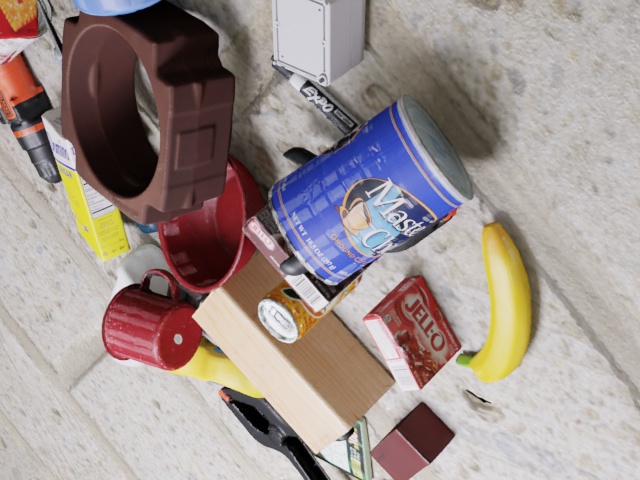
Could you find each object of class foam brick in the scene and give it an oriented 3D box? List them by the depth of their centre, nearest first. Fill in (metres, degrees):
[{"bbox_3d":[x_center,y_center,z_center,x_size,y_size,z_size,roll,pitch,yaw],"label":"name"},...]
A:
[{"bbox_3d":[0.099,0.222,1.160,0.053,0.051,0.078,46,144,8],"label":"foam brick"}]

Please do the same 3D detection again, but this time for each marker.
[{"bbox_3d":[0.000,-0.131,0.983,0.121,0.020,0.020,44,144,9],"label":"marker"}]

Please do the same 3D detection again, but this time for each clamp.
[{"bbox_3d":[0.036,-0.018,0.973,0.172,0.039,0.120,9,93,24],"label":"clamp"},{"bbox_3d":[-0.039,0.227,1.296,0.210,0.036,0.165,36,140,23],"label":"clamp"}]

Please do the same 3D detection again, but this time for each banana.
[{"bbox_3d":[0.161,0.072,0.973,0.070,0.037,0.198,30,139,24],"label":"banana"}]

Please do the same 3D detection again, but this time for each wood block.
[{"bbox_3d":[-0.030,0.120,1.174,0.206,0.090,0.090,48,143,5],"label":"wood block"}]

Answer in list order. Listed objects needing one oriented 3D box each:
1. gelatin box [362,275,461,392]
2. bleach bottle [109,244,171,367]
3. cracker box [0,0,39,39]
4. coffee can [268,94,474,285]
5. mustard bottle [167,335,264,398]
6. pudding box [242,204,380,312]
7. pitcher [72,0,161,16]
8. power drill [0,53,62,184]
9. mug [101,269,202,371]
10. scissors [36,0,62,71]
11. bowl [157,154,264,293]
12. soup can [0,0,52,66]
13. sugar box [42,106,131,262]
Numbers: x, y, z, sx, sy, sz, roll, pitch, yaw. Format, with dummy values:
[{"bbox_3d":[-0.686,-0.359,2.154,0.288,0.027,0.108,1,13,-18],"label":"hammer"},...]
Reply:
[{"bbox_3d":[0.090,0.090,1.035,0.030,0.073,0.089,-13,110,50],"label":"gelatin box"},{"bbox_3d":[-0.244,0.103,1.413,0.102,0.068,0.251,48,146,5],"label":"bleach bottle"},{"bbox_3d":[-0.367,-0.323,1.109,0.164,0.071,0.214,15,109,38],"label":"cracker box"},{"bbox_3d":[0.043,-0.041,0.894,0.140,0.102,0.103,-33,96,19],"label":"coffee can"},{"bbox_3d":[-0.102,0.150,1.277,0.192,0.096,0.058,9,90,41],"label":"mustard bottle"},{"bbox_3d":[-0.007,0.001,1.047,0.113,0.089,0.039,50,145,-1],"label":"pudding box"},{"bbox_3d":[-0.206,-0.334,0.949,0.145,0.149,0.243,6,130,25],"label":"pitcher"},{"bbox_3d":[-0.407,-0.155,1.366,0.188,0.057,0.184,0,117,44],"label":"power drill"},{"bbox_3d":[-0.188,0.091,1.229,0.082,0.093,0.117,13,94,34],"label":"mug"},{"bbox_3d":[-0.271,-0.206,1.139,0.016,0.096,0.202,-5,142,0],"label":"scissors"},{"bbox_3d":[-0.107,-0.026,1.128,0.162,0.055,0.162,3,93,49],"label":"bowl"},{"bbox_3d":[-0.358,-0.246,1.222,0.102,0.068,0.068,-16,109,51],"label":"soup can"},{"bbox_3d":[-0.284,-0.069,1.298,0.093,0.048,0.176,39,150,49],"label":"sugar box"}]
